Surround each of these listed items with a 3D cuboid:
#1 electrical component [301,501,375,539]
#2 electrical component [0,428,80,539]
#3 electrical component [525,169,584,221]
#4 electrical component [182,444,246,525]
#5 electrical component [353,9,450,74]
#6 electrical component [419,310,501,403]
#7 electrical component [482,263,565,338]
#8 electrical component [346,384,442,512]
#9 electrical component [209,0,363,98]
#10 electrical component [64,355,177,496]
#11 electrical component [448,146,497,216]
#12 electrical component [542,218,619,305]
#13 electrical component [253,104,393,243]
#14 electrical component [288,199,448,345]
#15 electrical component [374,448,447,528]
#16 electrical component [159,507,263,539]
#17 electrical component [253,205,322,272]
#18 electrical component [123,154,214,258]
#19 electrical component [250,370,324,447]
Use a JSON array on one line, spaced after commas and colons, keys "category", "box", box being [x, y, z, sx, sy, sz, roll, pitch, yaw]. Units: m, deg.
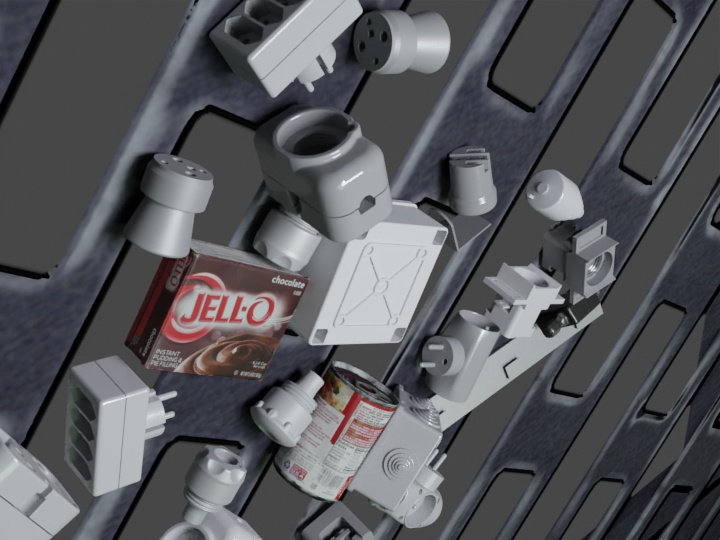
[{"category": "electrical component", "box": [-0.016, 0.269, 1.031, 0.050, 0.056, 0.089, -38, 139, -18]}, {"category": "electrical component", "box": [-0.241, 0.150, 0.716, 0.059, 0.054, 0.095, -42, 141, -13]}, {"category": "electrical component", "box": [0.184, -0.064, 0.990, 0.078, 0.040, 0.040, 23, 101, -50]}, {"category": "electrical component", "box": [-0.122, 0.175, 0.864, 0.043, 0.043, 0.062, 16, 108, -50]}, {"category": "electrical component", "box": [0.029, -0.160, 0.758, 0.055, 0.045, 0.045, -10, 125, -40]}, {"category": "electrical component", "box": [0.084, 0.079, 0.996, 0.079, 0.044, 0.077, 5, 114, -47]}, {"category": "electrical component", "box": [0.152, 0.031, 1.030, 0.081, 0.042, 0.063, 2, 119, -45]}, {"category": "electrical component", "box": [0.032, 0.160, 0.967, 0.099, 0.048, 0.099, -58, -178, 7]}, {"category": "electrical component", "box": [-0.040, -0.147, 0.697, 0.083, 0.047, 0.075, -46, 141, -9]}, {"category": "electrical component", "box": [-0.164, 0.105, 0.764, 0.076, 0.047, 0.083, -15, 128, -39]}, {"category": "electrical component", "box": [0.092, -0.074, 0.892, 0.040, 0.040, 0.046, -31, 132, -25]}, {"category": "electrical component", "box": [0.210, -0.013, 1.036, 0.042, 0.064, 0.081, -30, 135, -28]}, {"category": "electrical component", "box": [-0.026, -0.070, 0.730, 0.054, 0.095, 0.059, -35, 138, -21]}, {"category": "electrical component", "box": [0.000, 0.000, 0.841, 0.109, 0.056, 0.108, 2, 117, -46]}, {"category": "electrical component", "box": [0.058, 0.212, 1.071, 0.079, 0.044, 0.077, -52, 141, 0]}, {"category": "electrical component", "box": [-0.134, 0.245, 0.897, 0.095, 0.054, 0.059, -47, 142, -7]}, {"category": "electrical component", "box": [-0.046, -0.033, 0.780, 0.043, 0.043, 0.062, 23, 101, -51]}, {"category": "electrical component", "box": [-0.123, -0.042, 0.695, 0.045, 0.045, 0.055, 5, 115, -47]}, {"category": "electrical component", "box": [-0.056, 0.110, 0.881, 0.062, 0.048, 0.048, -48, 142, -18]}]
